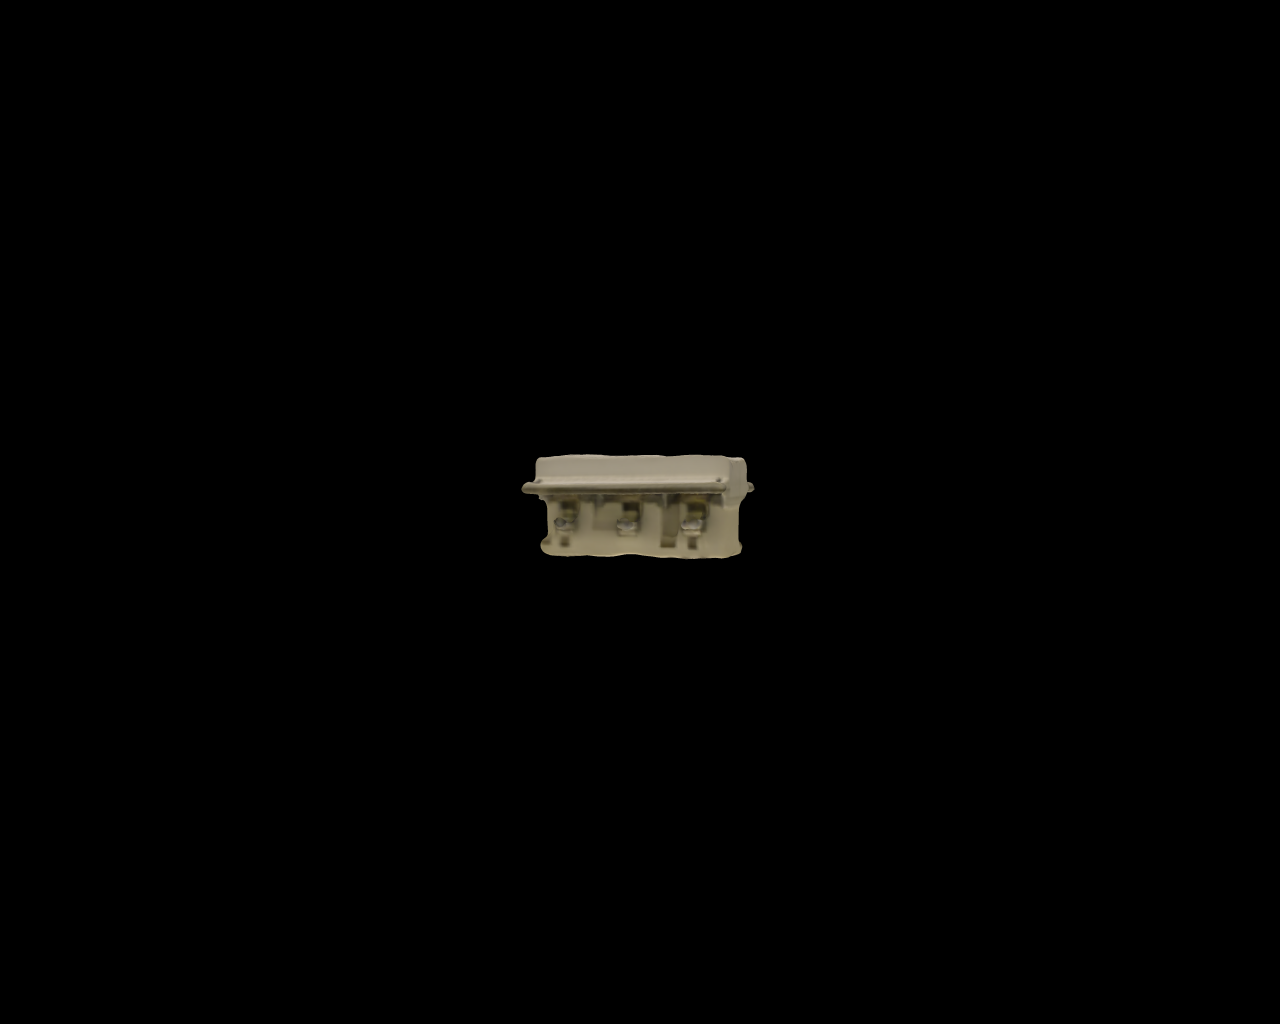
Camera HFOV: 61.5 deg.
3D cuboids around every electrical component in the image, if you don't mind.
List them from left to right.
[{"bbox_3d":[0.001,-0.003,0.650,0.121,0.063,0.079,1,4,20],"label":"electrical component"}]
